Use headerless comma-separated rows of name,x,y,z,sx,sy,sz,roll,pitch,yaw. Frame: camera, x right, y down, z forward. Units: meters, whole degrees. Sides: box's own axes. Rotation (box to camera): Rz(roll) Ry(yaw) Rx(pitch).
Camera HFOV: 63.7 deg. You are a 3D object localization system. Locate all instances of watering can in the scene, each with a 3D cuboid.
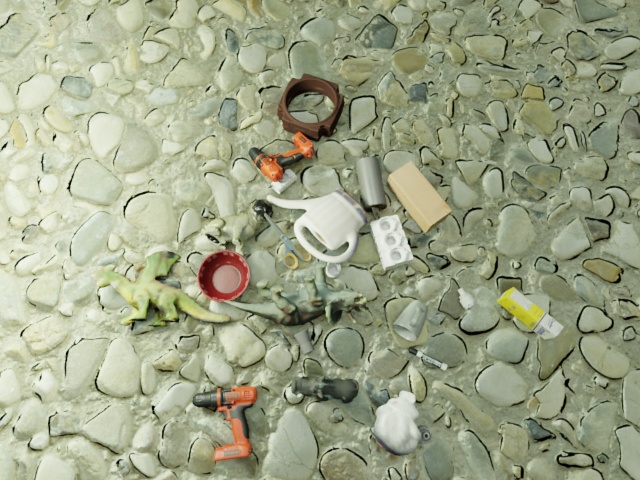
watering can,0.005,-0.081,1.618,0.226,0.102,0.352,-38,66,-13

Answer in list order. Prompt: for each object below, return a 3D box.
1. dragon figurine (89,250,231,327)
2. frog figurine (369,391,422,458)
dragon figurine,-0.474,0.139,1.549,0.410,0.120,0.247,2,64,-12
frog figurine,0.222,0.500,1.414,0.139,0.121,0.160,32,86,30
